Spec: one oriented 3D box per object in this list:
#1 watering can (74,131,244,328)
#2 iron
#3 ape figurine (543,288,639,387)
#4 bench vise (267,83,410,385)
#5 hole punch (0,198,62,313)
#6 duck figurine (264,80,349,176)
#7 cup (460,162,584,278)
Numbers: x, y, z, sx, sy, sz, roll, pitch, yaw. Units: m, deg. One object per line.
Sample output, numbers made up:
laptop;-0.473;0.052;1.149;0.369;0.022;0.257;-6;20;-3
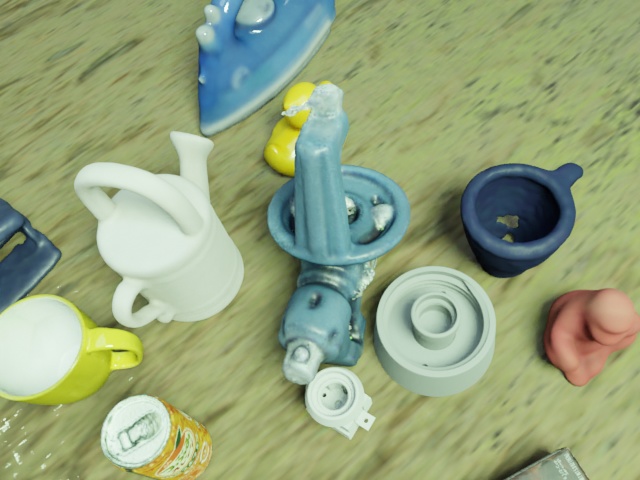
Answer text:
watering can;-0.139;-0.015;0.499;0.101;0.194;0.173;-8;61;4
iron;-0.078;-0.253;0.647;0.118;0.142;0.258;23;68;19
ape figurine;0.222;0.069;0.461;0.077;0.092;0.076;-8;61;4
bench vise;0.016;0.000;0.454;0.121;0.220;0.207;-7;61;5
hole punch;-0.342;0.011;0.574;0.101;0.091;0.109;32;71;22
duck figurine;-0.018;-0.123;0.601;0.105;0.086;0.077;-42;64;-14
cup;0.178;-0.015;0.509;0.118;0.095;0.091;-35;63;-10
